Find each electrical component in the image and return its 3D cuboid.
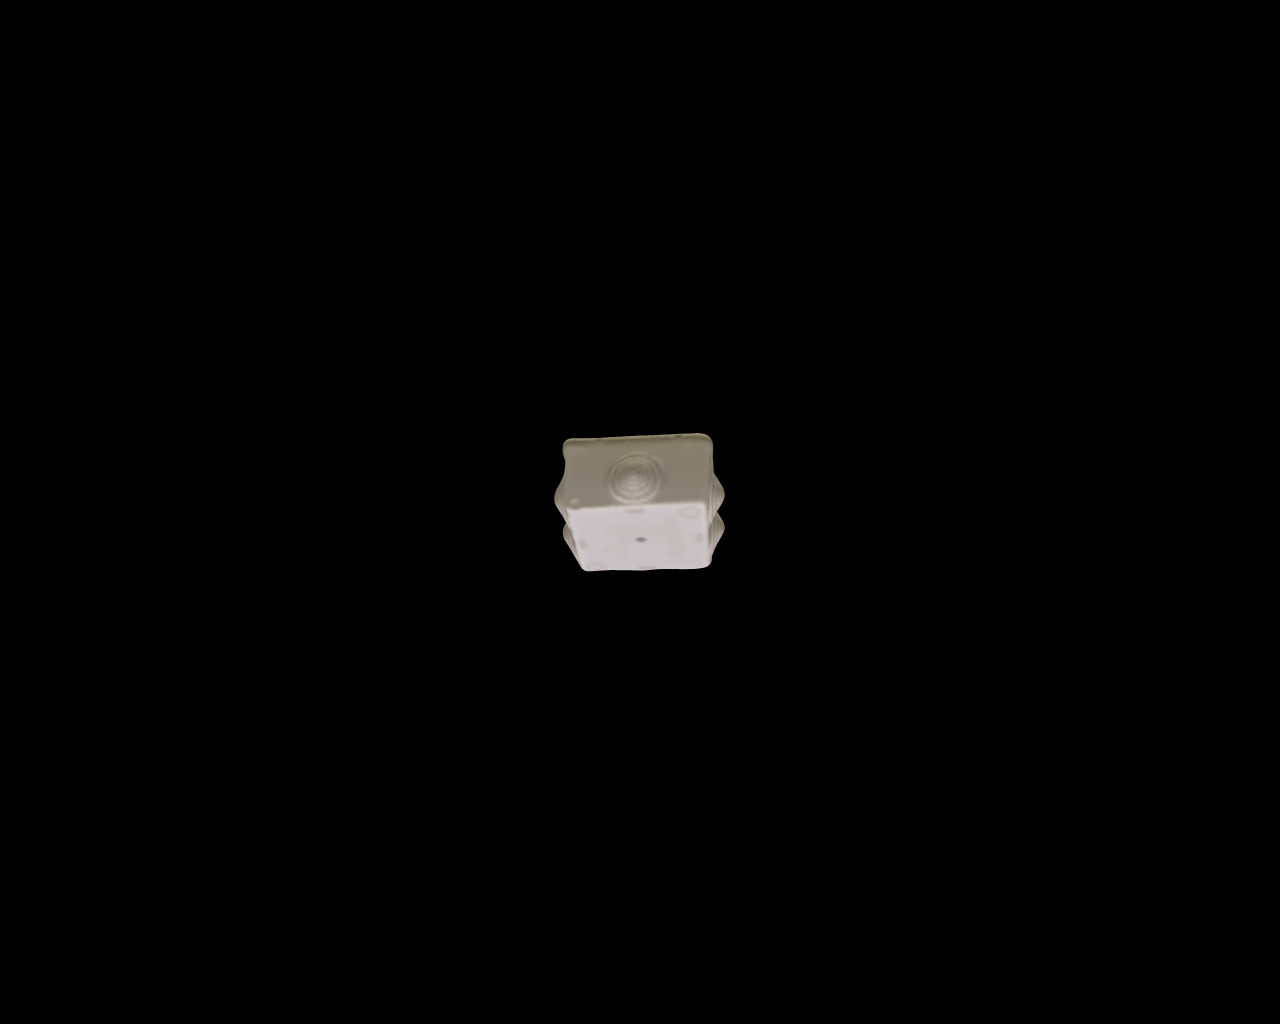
[{"bbox_3d":[0.001,-0.003,0.650,0.100,0.048,0.099,-2,-31,3],"label":"electrical component"}]
